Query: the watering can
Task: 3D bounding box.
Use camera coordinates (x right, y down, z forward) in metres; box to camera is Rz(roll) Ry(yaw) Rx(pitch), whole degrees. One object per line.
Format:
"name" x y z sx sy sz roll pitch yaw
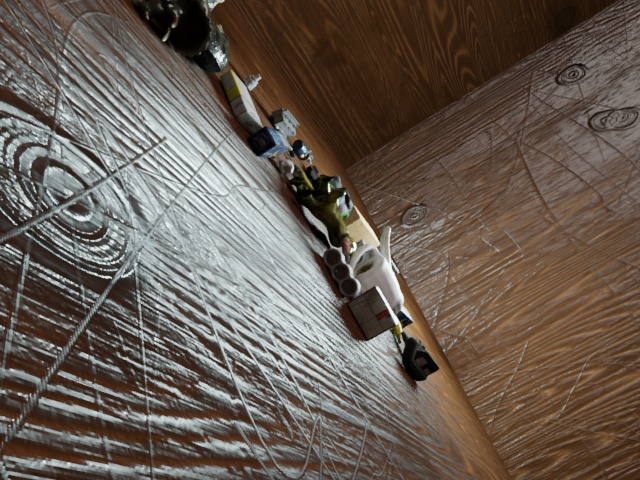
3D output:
"watering can" 0.181 0.105 1.540 0.353 0.103 0.223 -41 108 -52

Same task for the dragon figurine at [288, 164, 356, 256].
"dragon figurine" 0.005 -0.078 1.540 0.417 0.123 0.238 -130 -160 -57

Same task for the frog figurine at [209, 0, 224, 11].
"frog figurine" -0.427 -0.869 1.791 0.160 0.122 0.137 24 6 22
